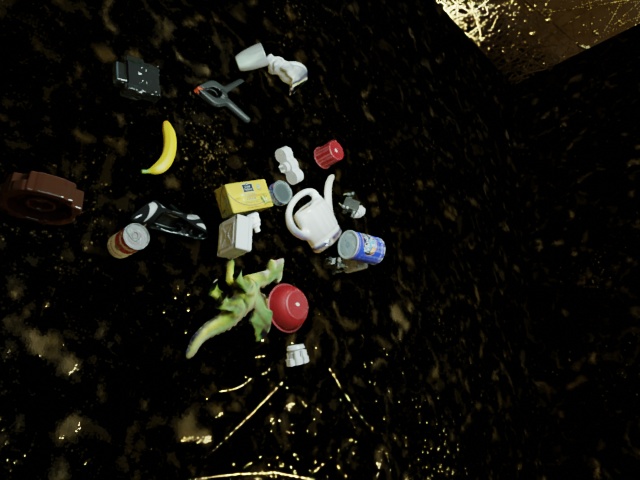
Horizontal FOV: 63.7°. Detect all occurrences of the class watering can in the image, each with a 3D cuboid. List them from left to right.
[{"bbox_3d":[0.006,-0.093,1.853,0.354,0.103,0.223,-42,105,-46],"label":"watering can"}]

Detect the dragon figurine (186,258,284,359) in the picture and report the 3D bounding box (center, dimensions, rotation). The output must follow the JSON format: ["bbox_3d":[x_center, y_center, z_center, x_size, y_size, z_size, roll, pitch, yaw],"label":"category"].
[{"bbox_3d":[-0.220,0.208,1.511,0.239,0.122,0.418,47,54,-33],"label":"dragon figurine"}]

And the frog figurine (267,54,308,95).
[{"bbox_3d":[-0.127,-0.649,1.958,0.159,0.122,0.138,53,11,-4],"label":"frog figurine"}]
